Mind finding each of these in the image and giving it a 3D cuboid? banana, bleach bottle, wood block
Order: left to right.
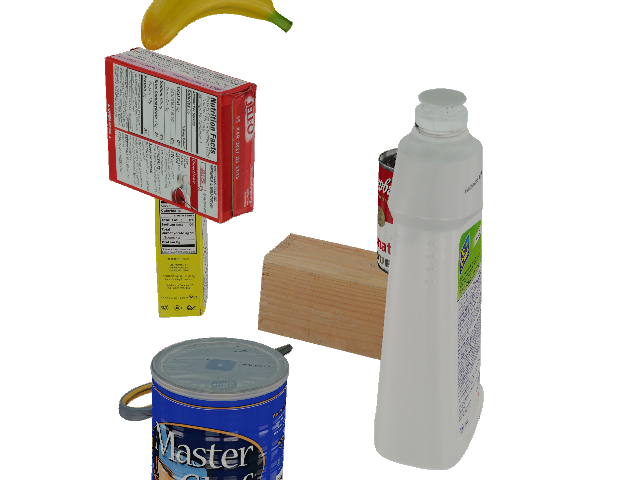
[{"bbox_3d":[-0.106,-0.219,1.005,0.070,0.037,0.197,46,39,19],"label":"banana"},{"bbox_3d":[0.045,0.067,1.166,0.206,0.091,0.090,13,22,16],"label":"wood block"},{"bbox_3d":[0.074,0.022,0.688,0.068,0.251,0.102,9,31,16],"label":"bleach bottle"}]

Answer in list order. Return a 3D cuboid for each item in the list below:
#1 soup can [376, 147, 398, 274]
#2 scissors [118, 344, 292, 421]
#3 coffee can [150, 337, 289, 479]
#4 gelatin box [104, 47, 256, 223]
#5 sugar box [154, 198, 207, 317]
[{"bbox_3d":[0.084,-0.025,0.947,0.068,0.102,0.068,0,23,0],"label":"soup can"},{"bbox_3d":[-0.094,0.147,1.033,0.201,0.016,0.096,-11,32,-28],"label":"scissors"},{"bbox_3d":[-0.078,0.157,0.811,0.103,0.140,0.103,3,17,-1],"label":"coffee can"},{"bbox_3d":[-0.075,-0.058,0.575,0.089,0.073,0.030,21,32,31],"label":"gelatin box"},{"bbox_3d":[-0.123,-0.030,0.931,0.048,0.176,0.093,-3,26,-4],"label":"sugar box"}]
